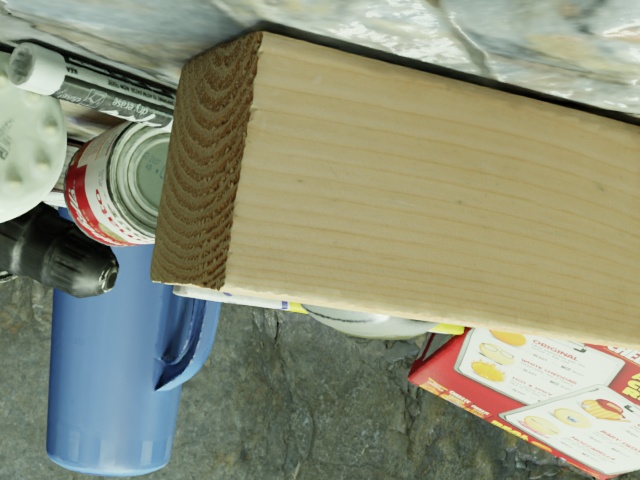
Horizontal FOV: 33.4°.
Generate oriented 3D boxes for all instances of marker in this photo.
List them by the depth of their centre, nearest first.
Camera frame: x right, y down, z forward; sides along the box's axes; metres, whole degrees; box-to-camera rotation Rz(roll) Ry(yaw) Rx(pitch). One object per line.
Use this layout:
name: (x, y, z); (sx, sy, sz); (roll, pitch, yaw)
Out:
marker: (-0.083, -0.062, 0.475); (0.020, 0.020, 0.120); (4, 175, 38)

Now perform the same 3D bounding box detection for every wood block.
wood block: (0.047, -0.012, 0.432); (0.205, 0.091, 0.090); (9, 176, -25)

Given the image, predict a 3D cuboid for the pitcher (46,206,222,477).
pitcher: (-0.163, 0.075, 0.918); (0.145, 0.243, 0.149); (6, -178, -9)

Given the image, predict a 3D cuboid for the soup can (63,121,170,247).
soup can: (-0.095, -0.031, 0.579); (0.068, 0.068, 0.102); (10, 175, -25)

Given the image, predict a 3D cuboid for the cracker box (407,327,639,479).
cracker box: (0.169, 0.074, 0.683); (0.164, 0.072, 0.214); (28, 155, -2)

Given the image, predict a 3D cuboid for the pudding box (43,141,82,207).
pudding box: (-0.176, -0.045, 0.742); (0.090, 0.039, 0.113); (2, 175, 42)

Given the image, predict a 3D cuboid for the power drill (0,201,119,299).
power drill: (-0.217, -0.026, 0.601); (0.184, 0.057, 0.187); (23, 171, 13)

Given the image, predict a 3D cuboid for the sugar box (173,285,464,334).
sugar box: (0.005, 0.001, 0.649); (0.176, 0.093, 0.048); (9, 175, -16)

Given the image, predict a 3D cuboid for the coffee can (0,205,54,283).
coffee can: (-0.283, -0.018, 0.842); (0.102, 0.103, 0.141); (11, 175, -33)
